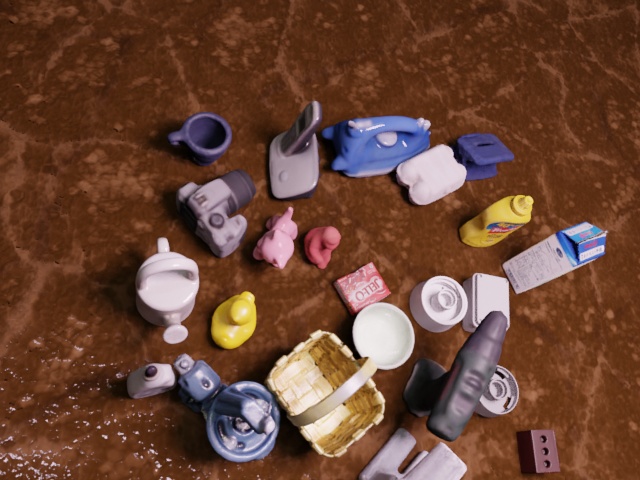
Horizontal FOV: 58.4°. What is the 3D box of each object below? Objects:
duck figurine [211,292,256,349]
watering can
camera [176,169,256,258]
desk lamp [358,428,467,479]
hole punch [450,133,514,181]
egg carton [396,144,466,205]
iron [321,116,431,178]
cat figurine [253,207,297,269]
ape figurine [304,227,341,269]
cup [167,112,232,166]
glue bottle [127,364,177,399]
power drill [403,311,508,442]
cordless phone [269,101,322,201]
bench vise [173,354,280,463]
[{"bbox_3d":[-0.146,0.136,0.998,0.077,0.086,0.105,29,64,-4],"label":"duck figurine"},{"bbox_3d":[-0.244,0.078,0.931,0.101,0.194,0.173,-29,80,-24],"label":"watering can"},{"bbox_3d":[-0.175,-0.065,1.060,0.137,0.100,0.143,-38,84,-26],"label":"camera"},{"bbox_3d":[0.135,0.397,0.912,0.118,0.213,0.203,45,64,4],"label":"desk lamp"},{"bbox_3d":[0.359,-0.197,1.280,0.109,0.091,0.101,-11,73,-20],"label":"hole punch"},{"bbox_3d":[0.240,-0.139,1.233,0.150,0.069,0.107,-29,80,-25],"label":"egg carton"},{"bbox_3d":[0.143,-0.218,1.194,0.259,0.141,0.118,-10,73,-20],"label":"iron"},{"bbox_3d":[-0.076,-0.002,1.056,0.067,0.117,0.128,23,65,-7],"label":"cat figurine"},{"bbox_3d":[0.010,0.004,1.094,0.078,0.092,0.076,-27,79,-24],"label":"ape figurine"},{"bbox_3d":[-0.231,-0.181,1.091,0.118,0.095,0.091,-10,73,-20],"label":"cup"},{"bbox_3d":[-0.259,0.213,0.885,0.078,0.173,0.037,-9,72,-20],"label":"glue bottle"},{"bbox_3d":[0.232,0.241,1.005,0.075,0.208,0.230,31,64,-3],"label":"power drill"},{"bbox_3d":[-0.036,-0.168,1.095,0.094,0.185,0.147,-1,70,-17],"label":"cordless phone"},{"bbox_3d":[-0.146,0.261,0.875,0.207,0.219,0.121,27,64,-5],"label":"bench vise"}]
